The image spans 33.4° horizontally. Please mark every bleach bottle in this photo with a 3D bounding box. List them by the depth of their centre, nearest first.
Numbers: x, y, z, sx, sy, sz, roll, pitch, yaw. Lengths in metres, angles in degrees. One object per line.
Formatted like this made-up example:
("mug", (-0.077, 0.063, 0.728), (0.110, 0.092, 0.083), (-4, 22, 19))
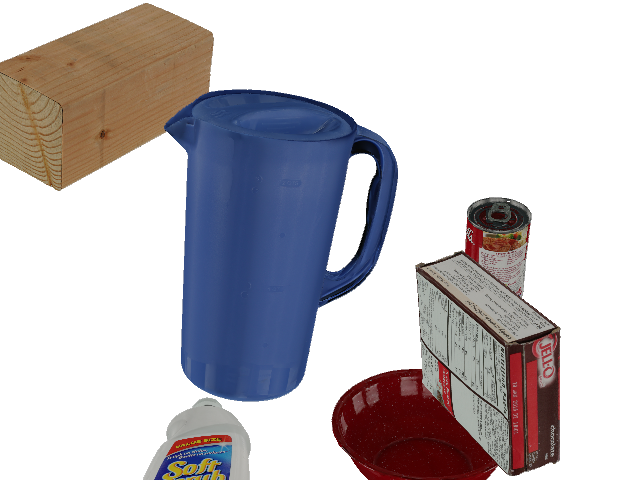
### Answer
("bleach bottle", (-0.110, 0.210, 0.889), (0.102, 0.068, 0.251), (-2, 24, -1))

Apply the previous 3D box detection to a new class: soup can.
("soup can", (0.190, 0.014, 1.151), (0.068, 0.102, 0.068), (-1, 34, 1))

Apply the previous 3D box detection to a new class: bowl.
("bowl", (0.091, 0.179, 0.935), (0.162, 0.055, 0.162), (-1, 27, 0))

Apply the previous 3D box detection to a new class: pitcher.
("pitcher", (-0.041, 0.006, 0.878), (0.149, 0.243, 0.144), (23, 27, 32))

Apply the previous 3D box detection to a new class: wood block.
("wood block", (-0.200, -0.140, 0.996), (0.090, 0.091, 0.205), (27, 39, 22))

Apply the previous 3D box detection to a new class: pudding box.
("pudding box", (0.097, 0.069, 0.629), (0.039, 0.090, 0.114), (-15, 27, -19))
